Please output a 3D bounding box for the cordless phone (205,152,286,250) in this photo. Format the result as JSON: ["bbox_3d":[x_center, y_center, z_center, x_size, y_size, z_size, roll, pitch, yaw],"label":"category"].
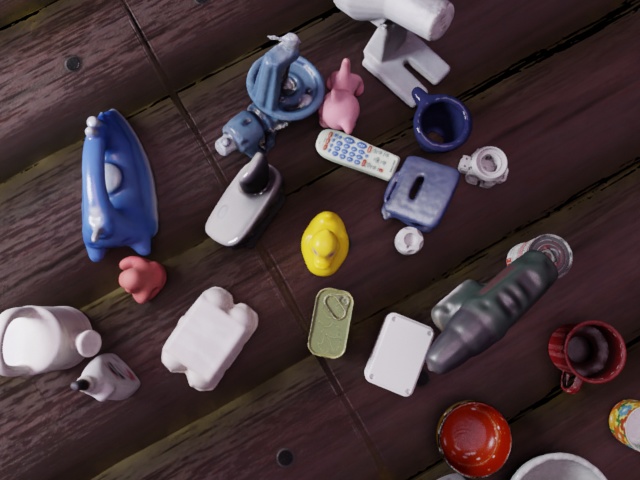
[{"bbox_3d":[-0.118,-0.062,0.862,0.094,0.185,0.148,30,84,4],"label":"cordless phone"}]

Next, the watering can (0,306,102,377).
[{"bbox_3d":[-0.408,0.143,0.831,0.173,0.194,0.101,-19,83,-2],"label":"watering can"}]

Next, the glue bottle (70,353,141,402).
[{"bbox_3d":[-0.319,0.205,0.834,0.078,0.173,0.037,42,85,5],"label":"glue bottle"}]

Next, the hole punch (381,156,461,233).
[{"bbox_3d":[0.158,-0.073,0.911,0.101,0.091,0.109,25,83,3],"label":"hole punch"}]

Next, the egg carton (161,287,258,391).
[{"bbox_3d":[-0.172,0.153,0.893,0.107,0.069,0.150,33,84,4],"label":"egg carton"}]

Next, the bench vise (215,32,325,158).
[{"bbox_3d":[-0.069,-0.208,0.863,0.121,0.220,0.207,27,84,4],"label":"bench vise"}]

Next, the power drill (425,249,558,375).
[{"bbox_3d":[0.229,0.107,0.830,0.230,0.208,0.075,-40,84,-5],"label":"power drill"}]

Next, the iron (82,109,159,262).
[{"bbox_3d":[-0.332,-0.101,0.888,0.118,0.141,0.258,-8,83,-1],"label":"iron"}]

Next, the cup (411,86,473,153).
[{"bbox_3d":[0.181,-0.186,0.924,0.092,0.095,0.118,-37,84,-4],"label":"cup"}]

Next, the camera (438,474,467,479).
[{"bbox_3d":[0.184,0.442,0.842,0.137,0.101,0.143,-18,83,-2],"label":"camera"}]

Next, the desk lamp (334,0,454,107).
[{"bbox_3d":[0.121,-0.340,0.883,0.203,0.213,0.118,42,85,5],"label":"desk lamp"}]

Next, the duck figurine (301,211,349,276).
[{"bbox_3d":[0.008,0.003,0.904,0.077,0.086,0.105,8,83,1],"label":"duck figurine"}]

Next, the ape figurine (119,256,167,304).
[{"bbox_3d":[-0.284,0.060,0.893,0.076,0.092,0.078,-6,83,-1],"label":"ape figurine"}]

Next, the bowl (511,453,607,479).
[{"bbox_3d":[0.350,0.399,0.861,0.167,0.075,0.167,0,83,0],"label":"bowl"}]

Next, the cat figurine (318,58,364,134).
[{"bbox_3d":[0.034,-0.226,0.917,0.067,0.118,0.128,9,83,1],"label":"cat figurine"}]
